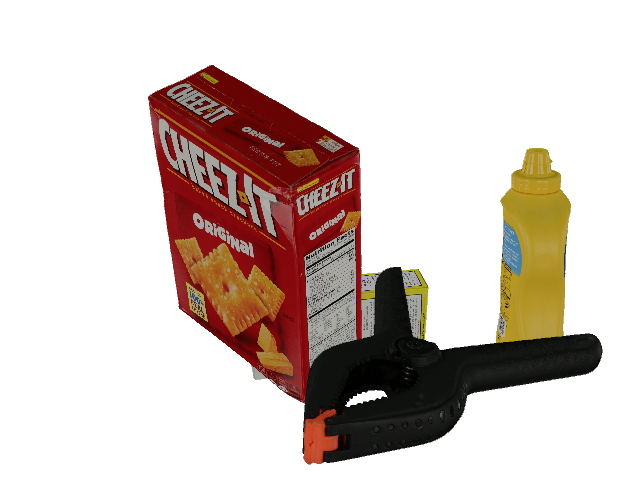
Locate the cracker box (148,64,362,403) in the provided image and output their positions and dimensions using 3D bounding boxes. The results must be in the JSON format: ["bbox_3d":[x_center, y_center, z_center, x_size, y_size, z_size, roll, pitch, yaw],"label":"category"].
[{"bbox_3d":[-0.048,-0.001,0.810,0.072,0.214,0.164,-32,48,-31],"label":"cracker box"}]

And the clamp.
[{"bbox_3d":[0.051,0.074,0.654,0.165,0.036,0.209,22,31,39],"label":"clamp"}]

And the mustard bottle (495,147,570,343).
[{"bbox_3d":[0.183,0.015,0.919,0.058,0.192,0.096,-1,18,2],"label":"mustard bottle"}]

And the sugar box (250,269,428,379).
[{"bbox_3d":[0.017,0.083,1.069,0.176,0.093,0.048,-3,27,-7],"label":"sugar box"}]
